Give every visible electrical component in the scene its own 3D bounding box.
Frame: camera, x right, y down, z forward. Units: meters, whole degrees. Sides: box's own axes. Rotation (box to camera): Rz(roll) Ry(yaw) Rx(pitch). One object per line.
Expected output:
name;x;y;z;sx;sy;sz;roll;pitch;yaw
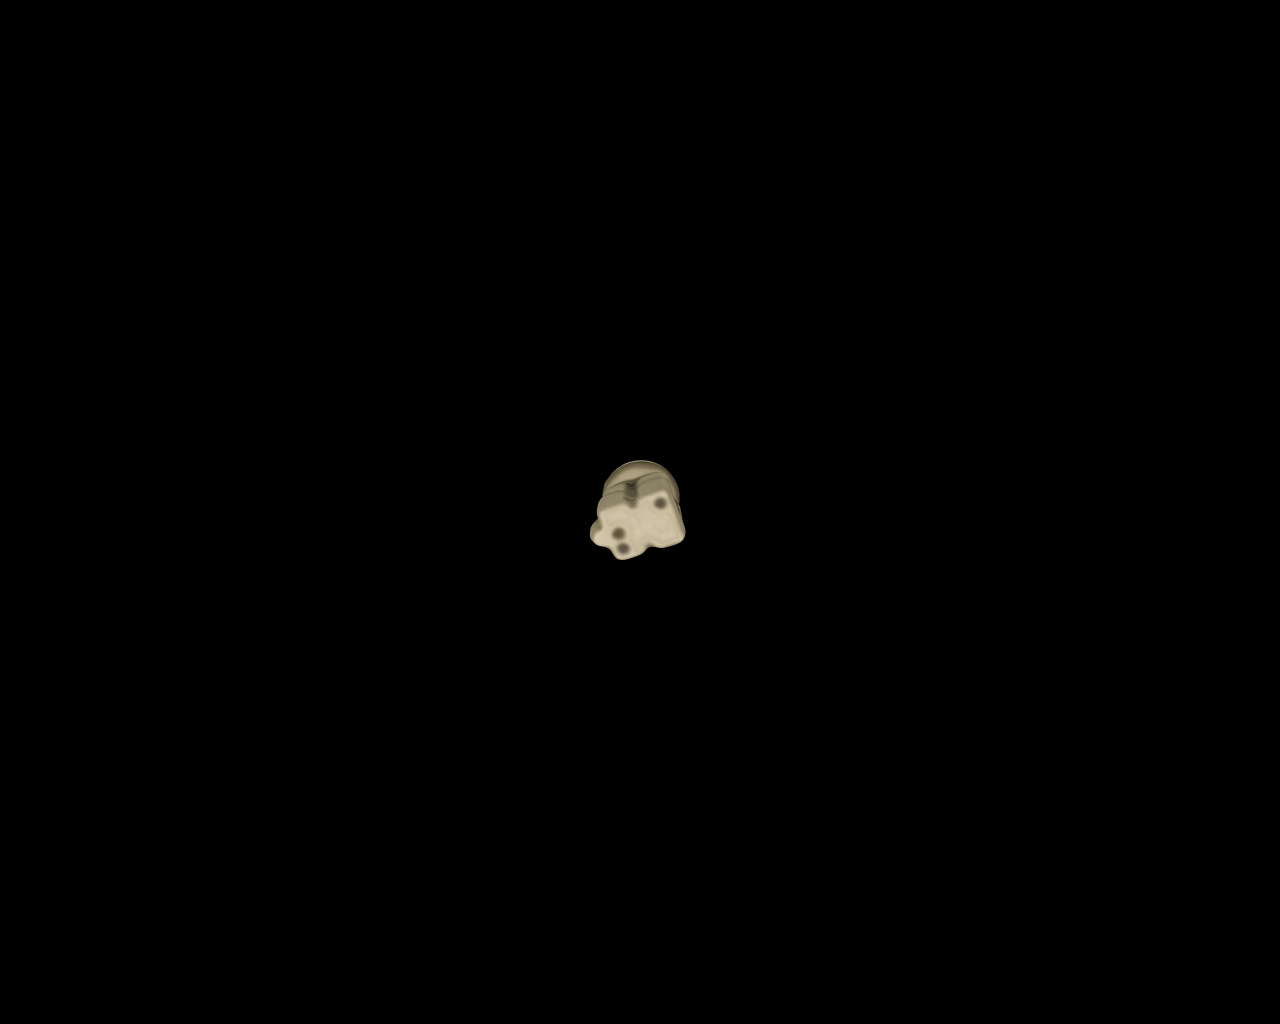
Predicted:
electrical component;0.001;-0.003;0.650;0.066;0.048;0.055;-17;22;7
